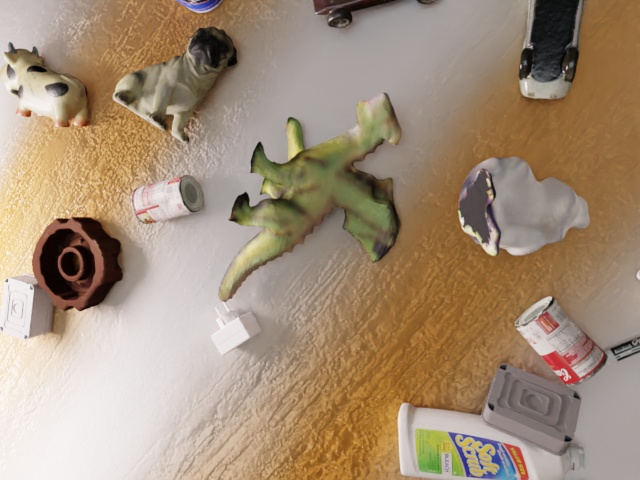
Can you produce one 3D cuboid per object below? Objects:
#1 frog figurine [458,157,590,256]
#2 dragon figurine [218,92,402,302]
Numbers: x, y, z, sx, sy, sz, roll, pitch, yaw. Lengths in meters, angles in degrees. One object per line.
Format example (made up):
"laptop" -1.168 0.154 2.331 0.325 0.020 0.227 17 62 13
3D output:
"frog figurine" 0.279 -0.050 0.711 0.160 0.121 0.138 -9 81 -17
"dragon figurine" 0.002 -0.040 0.797 0.243 0.124 0.404 23 109 8
